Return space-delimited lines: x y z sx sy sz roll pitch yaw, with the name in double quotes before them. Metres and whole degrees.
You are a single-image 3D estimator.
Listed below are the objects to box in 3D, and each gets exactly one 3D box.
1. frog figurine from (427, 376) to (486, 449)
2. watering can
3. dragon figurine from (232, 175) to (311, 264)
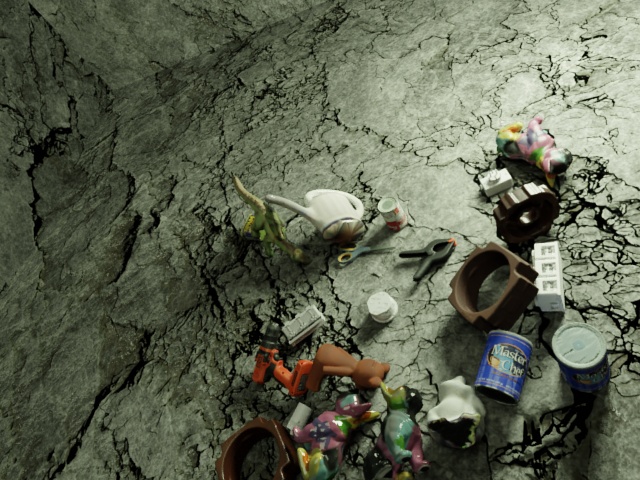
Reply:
"frog figurine" 0.316 0.402 1.206 0.136 0.122 0.161 -33 8 17
"watering can" 0.005 -0.085 1.689 0.349 0.101 0.229 -5 45 -29
"dragon figurine" -0.173 -0.077 1.758 0.123 0.410 0.240 -37 2 -20
